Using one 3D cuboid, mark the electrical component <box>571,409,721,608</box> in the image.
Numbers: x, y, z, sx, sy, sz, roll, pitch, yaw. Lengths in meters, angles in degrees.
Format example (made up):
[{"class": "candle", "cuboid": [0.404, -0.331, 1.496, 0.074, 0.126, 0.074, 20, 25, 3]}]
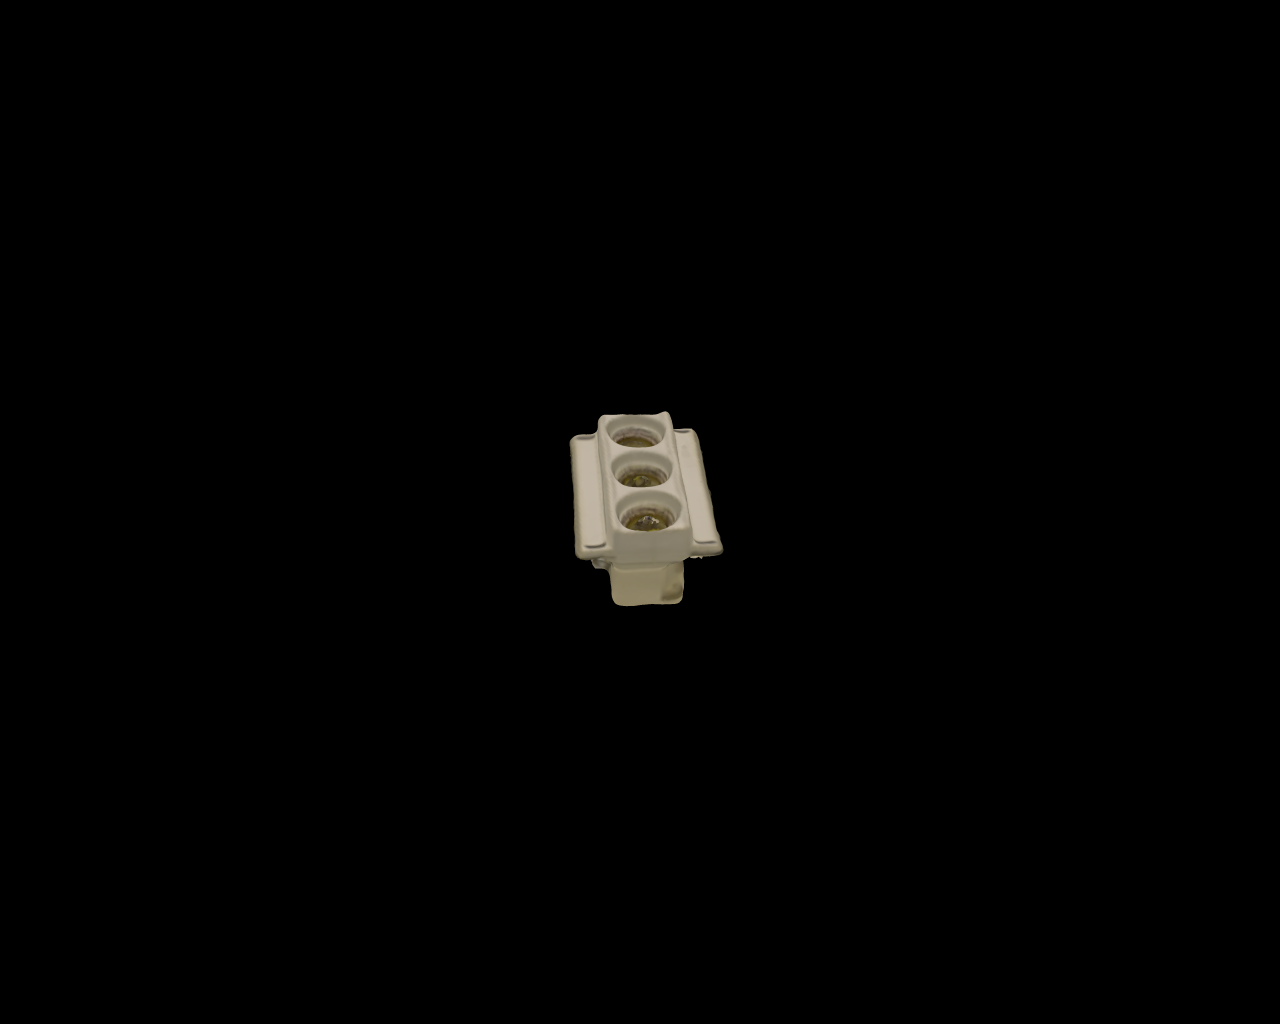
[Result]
[{"class": "electrical component", "cuboid": [0.001, -0.003, 0.650, 0.079, 0.063, 0.121, -3, 37, -4]}]
